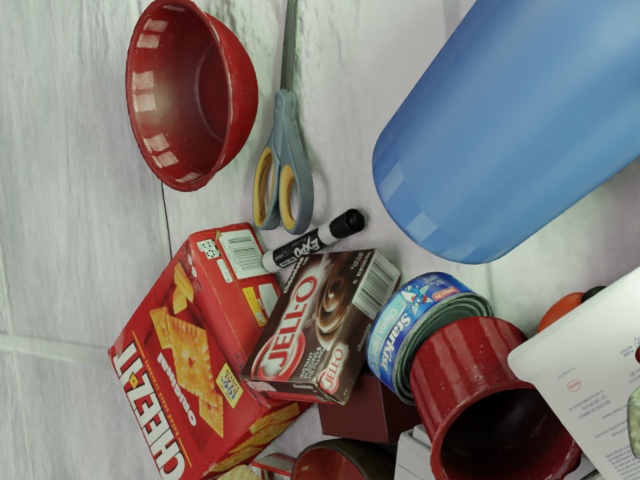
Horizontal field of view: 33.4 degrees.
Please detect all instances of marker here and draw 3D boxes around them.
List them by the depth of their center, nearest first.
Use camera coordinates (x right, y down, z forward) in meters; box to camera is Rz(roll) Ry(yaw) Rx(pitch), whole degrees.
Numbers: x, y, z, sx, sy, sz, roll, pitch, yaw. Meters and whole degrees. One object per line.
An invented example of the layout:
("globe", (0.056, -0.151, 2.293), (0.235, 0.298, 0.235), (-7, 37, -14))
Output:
("marker", (-0.005, 0.001, 0.831), (0.121, 0.020, 0.020), (-27, 77, 50))

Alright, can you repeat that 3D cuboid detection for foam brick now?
("foam brick", (0.040, 0.114, 0.775), (0.078, 0.052, 0.051), (-5, 94, 51))

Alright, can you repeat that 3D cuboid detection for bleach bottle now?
("bleach bottle", (0.200, 0.133, 0.502), (0.251, 0.067, 0.103), (57, 136, 12))

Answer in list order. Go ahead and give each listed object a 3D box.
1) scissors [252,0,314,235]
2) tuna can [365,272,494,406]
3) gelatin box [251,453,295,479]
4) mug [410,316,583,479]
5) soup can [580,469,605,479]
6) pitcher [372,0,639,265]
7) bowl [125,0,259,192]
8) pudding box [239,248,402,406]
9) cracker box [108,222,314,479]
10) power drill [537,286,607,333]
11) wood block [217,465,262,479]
("scissors", (-0.020, -0.092, 0.822), (0.096, 0.016, 0.202), (47, 131, 50))
("tuna can", (0.072, 0.064, 0.698), (0.034, 0.085, 0.086), (39, 126, 41))
("gelatin box", (-0.019, 0.223, 0.890), (0.089, 0.030, 0.073), (1, 100, 51))
("mug", (0.111, 0.104, 0.646), (0.093, 0.117, 0.081), (-54, 24, 19))
("soup can", (0.187, 0.175, 0.596), (0.102, 0.068, 0.069), (58, 137, 25))
("pitcher", (0.129, -0.097, 0.572), (0.145, 0.149, 0.243), (52, 139, 9))
("bowl", (-0.099, -0.122, 0.889), (0.162, 0.055, 0.162), (15, 110, 49))
("pudding box", (0.001, 0.063, 0.775), (0.090, 0.039, 0.113), (-5, 50, 50))
("cracker box", (-0.098, 0.111, 0.929), (0.214, 0.071, 0.164), (-49, 61, 45))
("power drill", (0.212, 0.045, 0.545), (0.185, 0.057, 0.188), (44, 129, 32))
("wood block", (-0.074, 0.301, 0.892), (0.090, 0.090, 0.206), (36, 136, 32))
